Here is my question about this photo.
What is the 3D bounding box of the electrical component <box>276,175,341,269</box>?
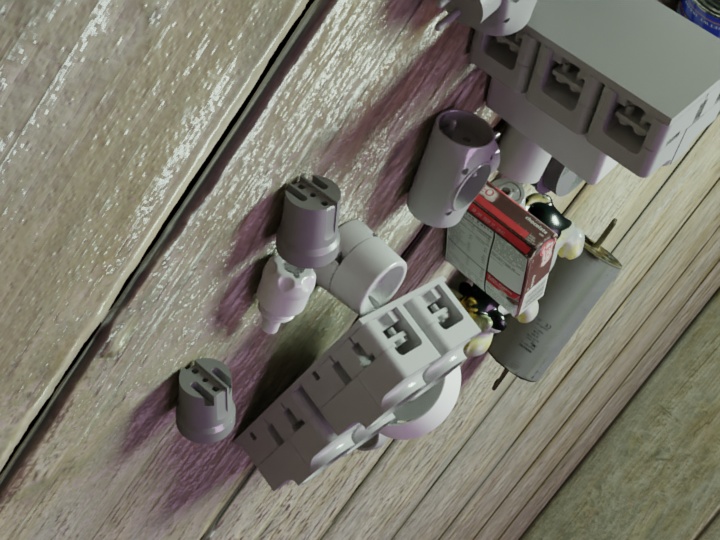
[{"bbox_3d":[-0.031,-0.030,0.665,0.040,0.040,0.046,-34,147,-36],"label":"electrical component"}]

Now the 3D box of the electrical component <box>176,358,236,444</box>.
[{"bbox_3d":[-0.103,0.086,0.715,0.040,0.040,0.046,-35,148,-35],"label":"electrical component"}]

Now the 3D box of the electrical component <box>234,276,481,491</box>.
[{"bbox_3d":[-0.001,0.093,0.828,0.105,0.060,0.186,-25,164,-48],"label":"electrical component"}]

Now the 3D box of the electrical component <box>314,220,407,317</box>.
[{"bbox_3d":[0.000,0.000,0.763,0.055,0.047,0.055,-41,157,-22],"label":"electrical component"}]

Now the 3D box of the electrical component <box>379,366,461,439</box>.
[{"bbox_3d":[0.038,0.096,0.935,0.099,0.099,0.064,-49,153,-2],"label":"electrical component"}]

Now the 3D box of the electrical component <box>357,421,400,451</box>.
[{"bbox_3d":[0.013,0.143,1.030,0.055,0.048,0.066,-30,152,-58],"label":"electrical component"}]

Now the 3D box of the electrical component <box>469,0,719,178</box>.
[{"bbox_3d":[0.158,-0.136,0.706,0.089,0.150,0.061,-37,155,-30],"label":"electrical component"}]

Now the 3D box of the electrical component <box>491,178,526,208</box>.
[{"bbox_3d":[0.127,-0.050,0.944,0.044,0.044,0.065,-43,153,-18],"label":"electrical component"}]

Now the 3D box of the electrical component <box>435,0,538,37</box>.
[{"bbox_3d":[0.071,-0.169,0.629,0.079,0.043,0.077,-42,157,-20],"label":"electrical component"}]

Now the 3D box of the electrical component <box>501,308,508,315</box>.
[{"bbox_3d":[0.137,0.033,1.101,0.065,0.044,0.044,-29,151,-33],"label":"electrical component"}]

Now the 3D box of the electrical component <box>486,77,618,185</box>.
[{"bbox_3d":[0.167,-0.136,0.785,0.109,0.109,0.056,-42,160,-21],"label":"electrical component"}]

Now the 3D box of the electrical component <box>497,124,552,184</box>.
[{"bbox_3d":[0.141,-0.114,0.859,0.043,0.043,0.081,-27,149,-46],"label":"electrical component"}]

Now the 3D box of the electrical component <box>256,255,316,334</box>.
[{"bbox_3d":[-0.052,0.018,0.708,0.035,0.035,0.061,-29,153,-43],"label":"electrical component"}]

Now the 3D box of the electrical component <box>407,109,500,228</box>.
[{"bbox_3d":[0.076,-0.079,0.787,0.079,0.044,0.077,-32,153,-40],"label":"electrical component"}]
